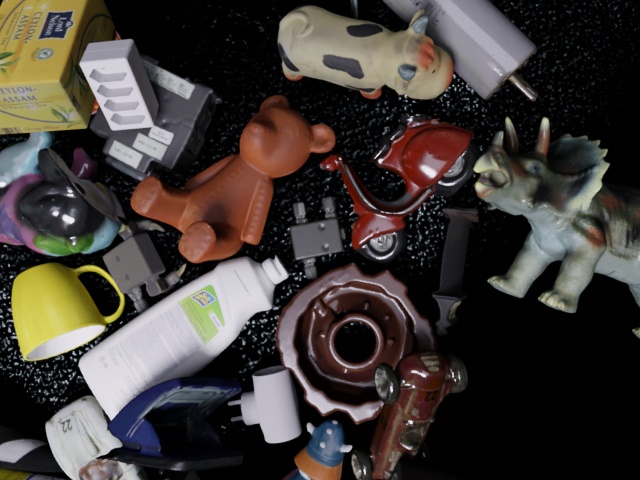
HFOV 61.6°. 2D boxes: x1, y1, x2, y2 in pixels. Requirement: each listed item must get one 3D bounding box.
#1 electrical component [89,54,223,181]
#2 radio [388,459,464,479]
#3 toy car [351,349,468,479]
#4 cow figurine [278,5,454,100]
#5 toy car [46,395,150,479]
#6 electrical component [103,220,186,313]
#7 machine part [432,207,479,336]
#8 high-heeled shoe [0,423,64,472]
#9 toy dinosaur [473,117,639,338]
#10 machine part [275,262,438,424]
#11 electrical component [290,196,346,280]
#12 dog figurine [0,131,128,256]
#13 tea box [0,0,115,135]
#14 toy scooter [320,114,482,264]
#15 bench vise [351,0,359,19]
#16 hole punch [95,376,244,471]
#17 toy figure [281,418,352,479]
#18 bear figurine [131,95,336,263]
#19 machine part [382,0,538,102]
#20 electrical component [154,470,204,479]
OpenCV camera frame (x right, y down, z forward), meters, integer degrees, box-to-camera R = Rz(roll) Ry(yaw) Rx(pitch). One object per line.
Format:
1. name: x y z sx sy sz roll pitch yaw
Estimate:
1. electrical component: -0.194 -0.136 0.627 0.115 0.058 0.134 29 92 5
2. radio: 0.077 0.343 0.539 0.073 0.131 0.229 18 117 0
3. toy car: 0.091 0.196 0.566 0.089 0.053 0.202 -3 124 -21
4. cow figurine: 0.049 -0.202 0.579 0.195 0.127 0.085 17 94 5
5. toy car: -0.244 0.278 0.628 0.073 0.056 0.201 -31 88 3
6. electrical component: -0.208 0.026 0.636 0.078 0.045 0.102 -36 85 31
7. machine part: 0.148 0.032 0.596 0.039 0.084 0.138 9 94 27
8. high-heeled shoe: -0.402 0.187 0.647 0.249 0.086 0.145 20 60 -14
9. toy dinosaur: 0.329 0.005 0.572 0.405 0.131 0.192 20 91 -3
10. machine part: 0.041 0.113 0.613 0.179 0.056 0.179 0 89 5
11. electrical component: -0.001 -0.002 0.633 0.063 0.021 0.094 -9 89 2
12. dog figurine: -0.348 -0.019 0.606 0.219 0.108 0.192 -37 66 6
13. tea box: -0.288 -0.197 0.569 0.098 0.068 0.170 -5 57 2
14. toy scooter: 0.081 -0.075 0.604 0.135 0.075 0.184 43 97 2
15. bench vise: -0.067 -0.329 0.580 0.241 0.129 0.223 -31 80 -15
16. hole punch: -0.153 0.196 0.579 0.116 0.142 0.092 -10 73 27
17. toy figure: -0.012 0.275 0.615 0.064 0.058 0.154 27 87 -4
18. bear figurine: -0.085 -0.075 0.587 0.120 0.132 0.196 42 99 19
19. machine part: 0.153 -0.241 0.597 0.079 0.079 0.243 -45 89 2
20. electrical component: -0.164 0.296 0.593 0.048 0.119 0.075 -33 86 3
